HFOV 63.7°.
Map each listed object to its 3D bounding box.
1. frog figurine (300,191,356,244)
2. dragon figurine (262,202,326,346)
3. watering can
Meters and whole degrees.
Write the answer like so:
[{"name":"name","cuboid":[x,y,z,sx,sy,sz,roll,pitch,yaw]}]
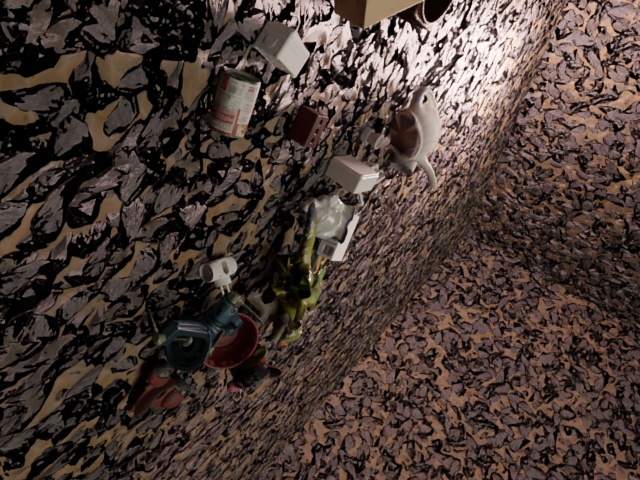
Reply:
[{"name":"frog figurine","cuboid":[0.004,-0.072,1.422,0.158,0.125,0.135,19,117,-30]},{"name":"dragon figurine","cuboid":[-0.042,0.104,1.394,0.242,0.122,0.410,12,97,-74]},{"name":"watering can","cuboid":[0.316,-0.304,1.630,0.227,0.104,0.342,-27,119,-44]}]
